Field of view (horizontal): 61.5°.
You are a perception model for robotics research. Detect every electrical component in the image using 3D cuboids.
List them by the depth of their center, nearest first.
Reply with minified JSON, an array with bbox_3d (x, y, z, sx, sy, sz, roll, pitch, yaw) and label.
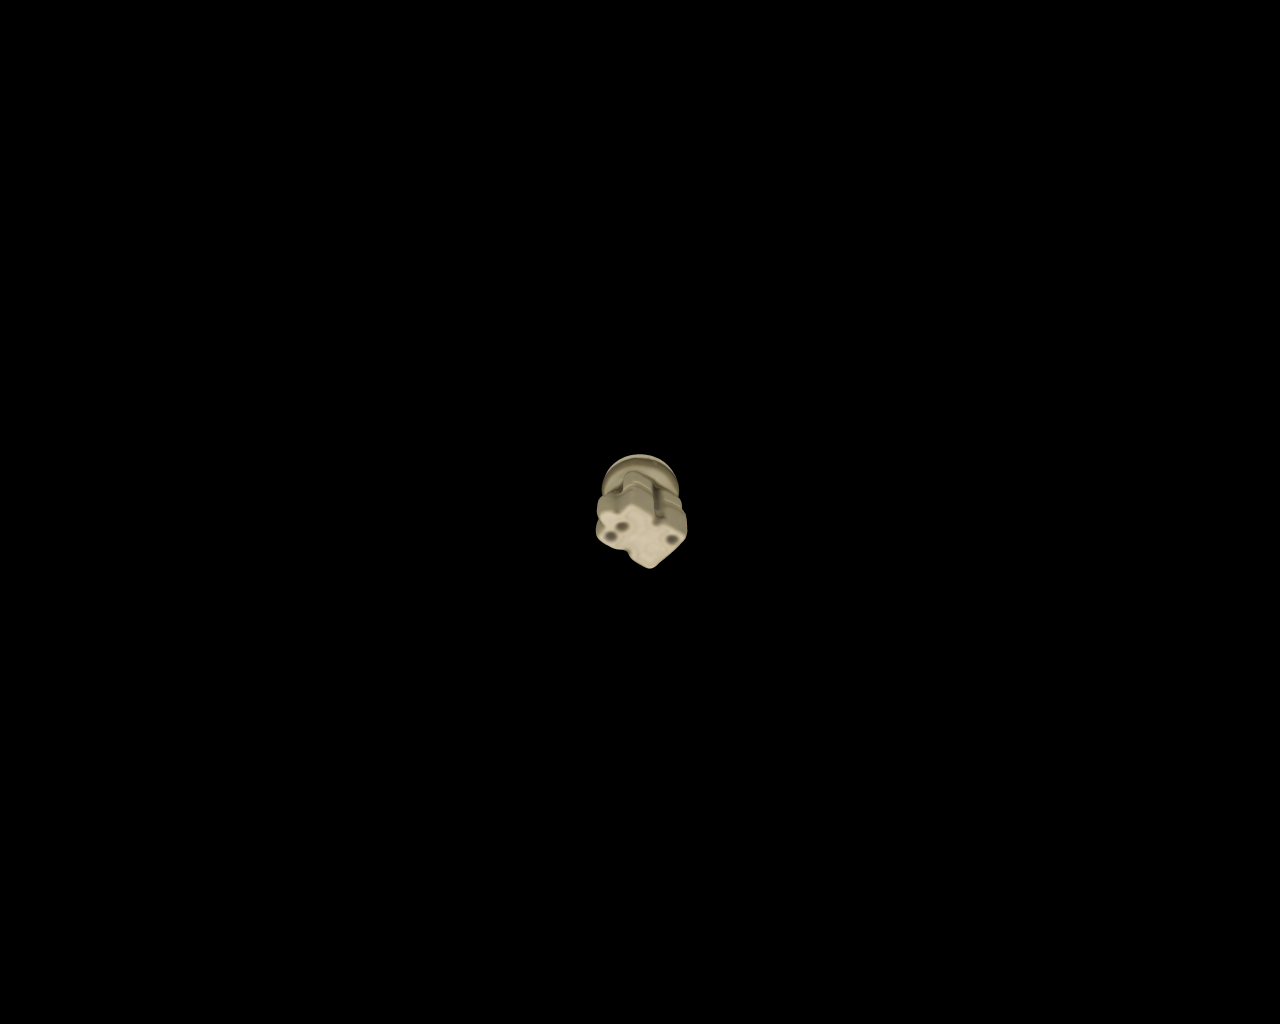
[{"bbox_3d":[0.001,-0.003,0.650,0.066,0.055,0.048,33,-58,-24],"label":"electrical component"}]
